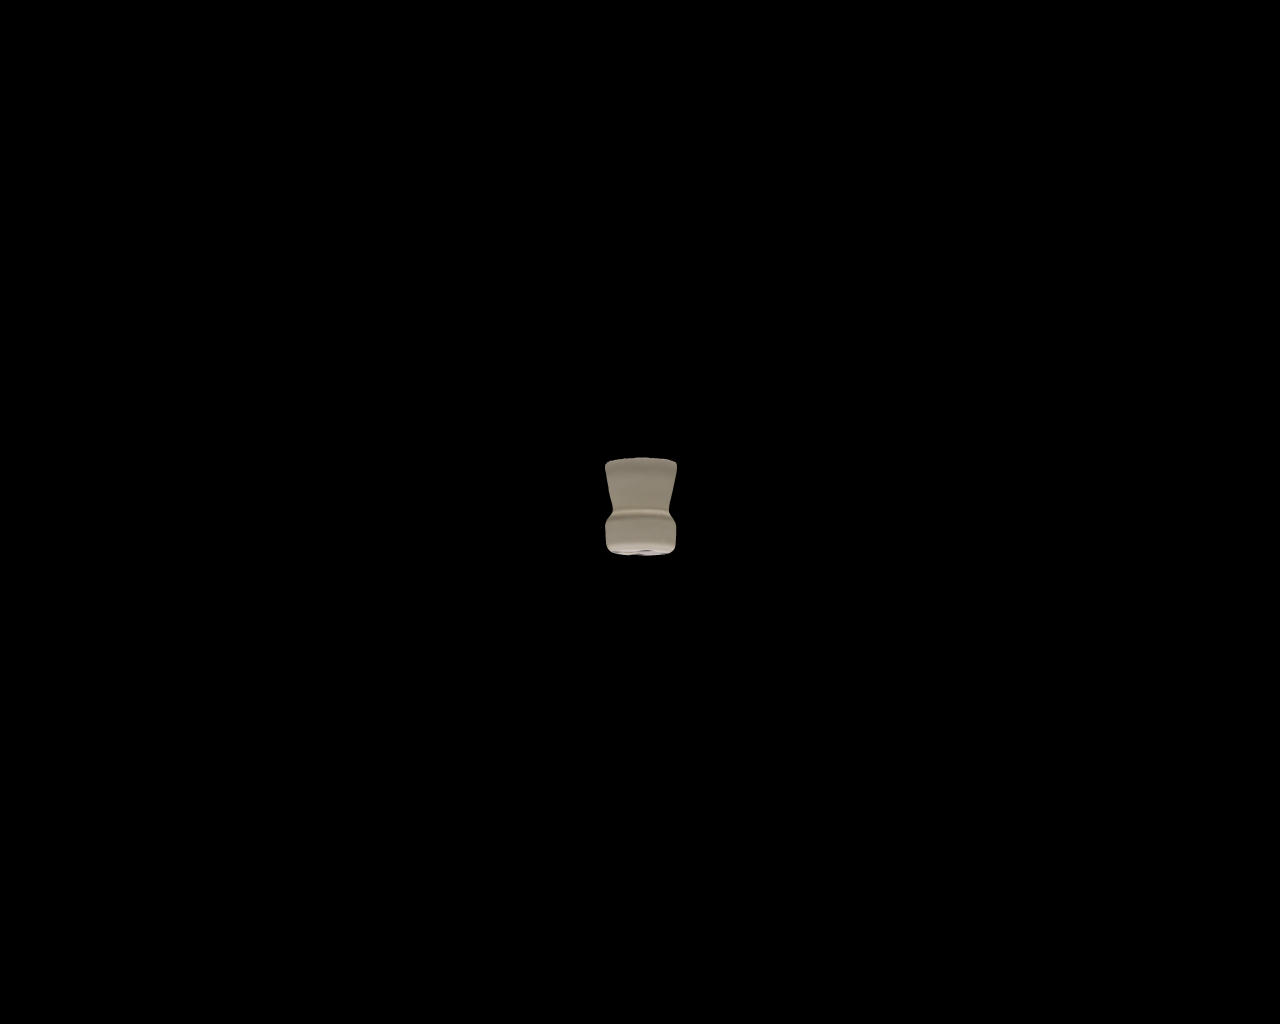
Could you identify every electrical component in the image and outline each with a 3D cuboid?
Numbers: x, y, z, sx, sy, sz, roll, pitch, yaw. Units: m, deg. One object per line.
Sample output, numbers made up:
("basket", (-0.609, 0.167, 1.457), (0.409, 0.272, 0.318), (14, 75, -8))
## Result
("electrical component", (0.001, -0.003, 0.650), (0.045, 0.055, 0.045), (0, -7, 0))
